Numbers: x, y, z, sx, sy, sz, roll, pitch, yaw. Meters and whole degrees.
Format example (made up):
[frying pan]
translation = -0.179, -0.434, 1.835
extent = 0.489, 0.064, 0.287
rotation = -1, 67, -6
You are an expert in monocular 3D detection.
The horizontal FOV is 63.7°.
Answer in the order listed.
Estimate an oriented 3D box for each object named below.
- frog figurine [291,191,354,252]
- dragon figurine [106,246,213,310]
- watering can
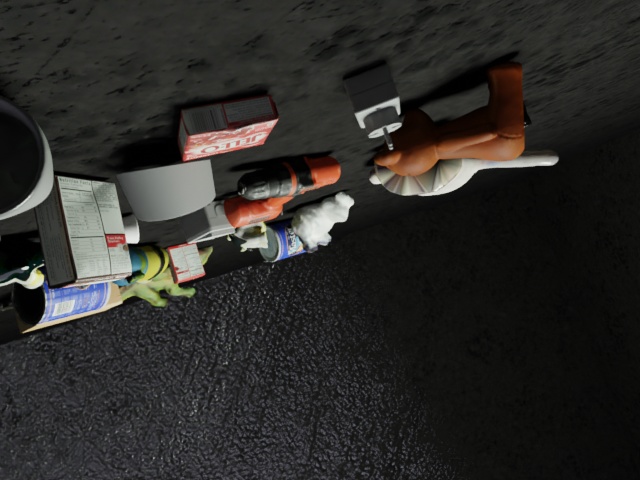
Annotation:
[frog figurine]
translation = 0.004, -0.065, 1.290
extent = 0.138, 0.125, 0.156
rotation = -2, 129, -44
[dragon figurine]
translation = -0.493, 0.110, 1.446
extent = 0.412, 0.124, 0.238
rotation = -20, 158, -11
[watering can]
translation = 0.243, -0.139, 0.941
extent = 0.346, 0.104, 0.225
rotation = -5, -178, 26
